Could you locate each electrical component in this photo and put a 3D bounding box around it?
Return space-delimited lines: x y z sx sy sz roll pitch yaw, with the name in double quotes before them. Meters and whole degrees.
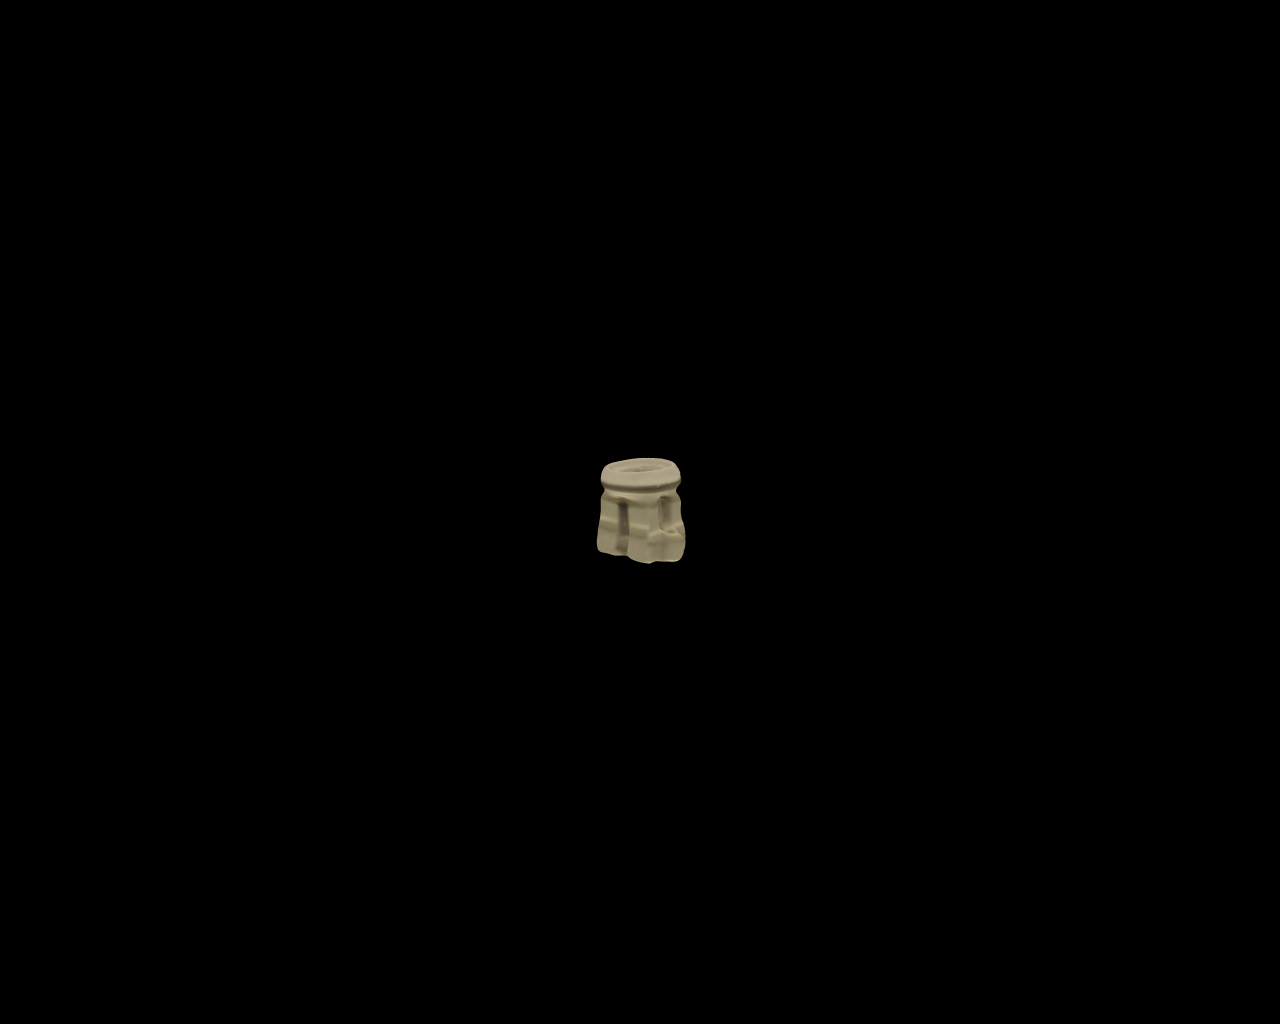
"electrical component" 0.001 -0.003 0.650 0.066 0.055 0.048 11 18 37
